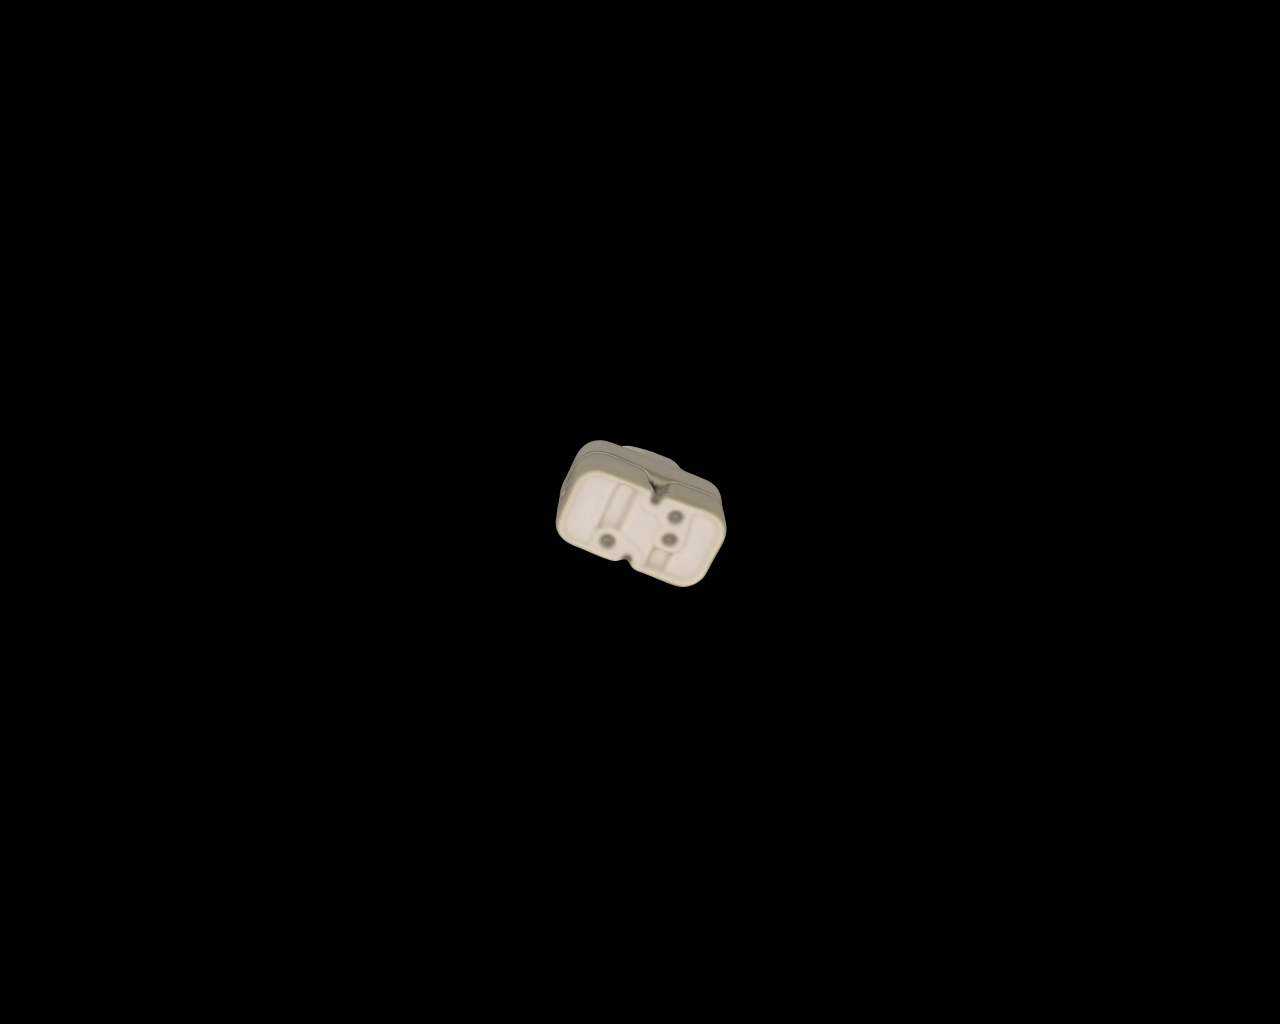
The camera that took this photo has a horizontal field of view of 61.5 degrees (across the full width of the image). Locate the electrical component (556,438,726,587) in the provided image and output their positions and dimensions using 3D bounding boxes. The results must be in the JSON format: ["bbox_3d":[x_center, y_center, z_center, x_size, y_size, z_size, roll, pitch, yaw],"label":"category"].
[{"bbox_3d":[0.001,-0.003,0.650,0.095,0.053,0.059,21,25,-10],"label":"electrical component"}]
